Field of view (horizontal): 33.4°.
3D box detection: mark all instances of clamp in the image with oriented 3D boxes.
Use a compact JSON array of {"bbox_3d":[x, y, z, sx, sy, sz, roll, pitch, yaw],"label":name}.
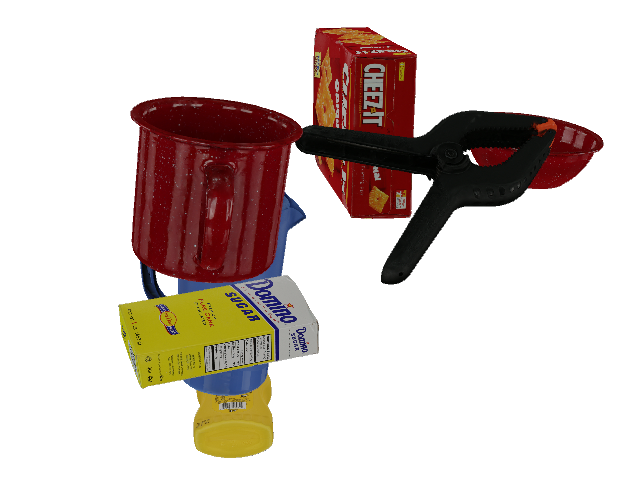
[{"bbox_3d":[0.102,-0.049,0.854,0.209,0.164,0.036,-13,-35,-14],"label":"clamp"}]

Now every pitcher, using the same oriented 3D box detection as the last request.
[{"bbox_3d":[-0.119,0.054,1.255,0.149,0.243,0.144,20,25,33],"label":"pitcher"}]

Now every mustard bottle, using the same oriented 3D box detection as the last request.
[{"bbox_3d":[-0.110,0.197,1.359,0.096,0.058,0.191,-4,26,-2],"label":"mustard bottle"}]

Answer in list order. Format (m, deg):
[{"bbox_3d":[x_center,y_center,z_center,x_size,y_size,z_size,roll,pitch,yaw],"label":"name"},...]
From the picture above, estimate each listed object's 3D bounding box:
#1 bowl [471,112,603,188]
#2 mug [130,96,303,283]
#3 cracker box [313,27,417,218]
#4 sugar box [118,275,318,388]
[{"bbox_3d":[0.237,-0.100,1.220,0.162,0.055,0.162,5,22,-2],"label":"bowl"},{"bbox_3d":[-0.059,-0.024,0.578,0.093,0.081,0.117,3,21,-13],"label":"mug"},{"bbox_3d":[0.041,-0.131,1.127,0.072,0.164,0.214,-3,19,-9],"label":"cracker box"},{"bbox_3d":[-0.098,0.085,1.029,0.176,0.048,0.093,-12,33,-16],"label":"sugar box"}]
